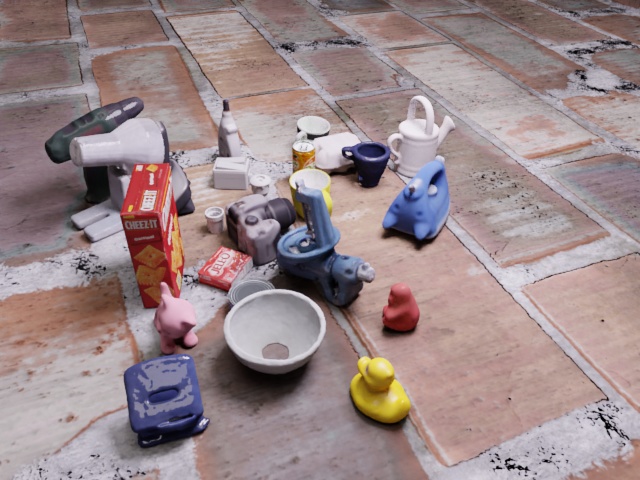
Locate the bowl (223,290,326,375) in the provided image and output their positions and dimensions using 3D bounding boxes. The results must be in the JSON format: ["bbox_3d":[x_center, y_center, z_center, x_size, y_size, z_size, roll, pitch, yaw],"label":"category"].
[{"bbox_3d":[-0.074,0.163,0.948,0.167,0.075,0.167,1,38,-1],"label":"bowl"}]

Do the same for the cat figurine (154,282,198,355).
[{"bbox_3d":[-0.244,0.124,0.956,0.067,0.118,0.127,-15,41,-20],"label":"cat figurine"}]

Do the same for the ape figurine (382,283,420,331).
[{"bbox_3d":[0.140,0.112,1.008,0.076,0.092,0.078,29,45,30],"label":"ape figurine"}]

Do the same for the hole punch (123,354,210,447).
[{"bbox_3d":[-0.225,0.233,0.840,0.109,0.091,0.101,-12,40,-16],"label":"hole punch"}]

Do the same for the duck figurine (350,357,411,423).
[{"bbox_3d":[0.094,0.221,0.873,0.078,0.086,0.104,-29,48,-33],"label":"duck figurine"}]

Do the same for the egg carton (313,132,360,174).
[{"bbox_3d":[0.045,-0.216,1.438,0.150,0.069,0.107,-16,42,-21],"label":"egg carton"}]

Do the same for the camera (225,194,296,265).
[{"bbox_3d":[-0.112,-0.041,1.184,0.137,0.101,0.142,-22,44,-27],"label":"camera"}]

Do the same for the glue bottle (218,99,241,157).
[{"bbox_3d":[-0.224,-0.262,1.401,0.037,0.173,0.078,-23,44,-27],"label":"glue bottle"}]

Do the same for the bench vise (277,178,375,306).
[{"bbox_3d":[0.014,-0.003,1.046,0.207,0.220,0.121,14,40,15],"label":"bench vise"}]

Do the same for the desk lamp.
[{"bbox_3d":[-0.426,-0.136,1.201,0.117,0.214,0.204,31,47,32],"label":"desk lamp"}]

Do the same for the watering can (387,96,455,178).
[{"bbox_3d":[0.246,-0.261,1.404,0.173,0.194,0.100,-30,48,-34],"label":"watering can"}]

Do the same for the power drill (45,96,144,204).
[{"bbox_3d":[-0.482,-0.195,1.277,0.075,0.208,0.230,32,47,33],"label":"power drill"}]

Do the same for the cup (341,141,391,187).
[{"bbox_3d":[0.107,-0.178,1.373,0.117,0.095,0.092,10,39,10],"label":"cup"}]

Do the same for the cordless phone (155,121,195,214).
[{"bbox_3d":[-0.337,-0.153,1.248,0.094,0.185,0.147,-19,43,-24],"label":"cordless phone"}]

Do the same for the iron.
[{"bbox_3d":[0.233,-0.112,1.257,0.118,0.141,0.259,20,42,21],"label":"iron"}]
